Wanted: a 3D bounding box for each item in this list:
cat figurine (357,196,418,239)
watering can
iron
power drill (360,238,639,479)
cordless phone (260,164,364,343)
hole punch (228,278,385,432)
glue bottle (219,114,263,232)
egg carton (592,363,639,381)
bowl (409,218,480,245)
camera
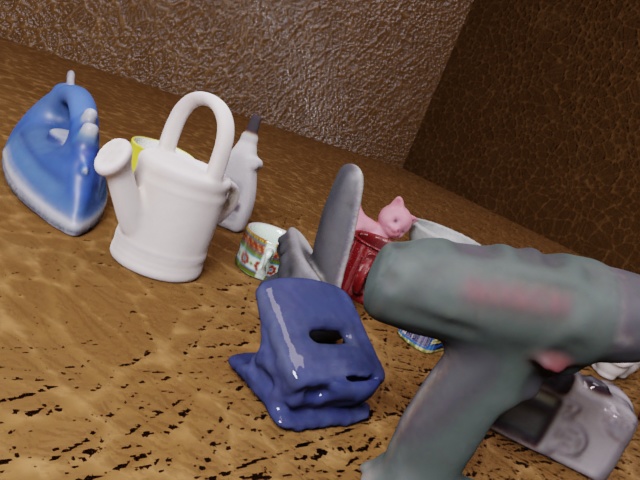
[{"bbox_3d":[0.114,-0.033,1.068,0.128,0.118,0.067,22,14,0],"label":"cat figurine"},{"bbox_3d":[-0.149,-0.061,0.601,0.100,0.194,0.173,25,14,12],"label":"watering can"},{"bbox_3d":[-0.300,-0.118,0.694,0.119,0.141,0.257,11,17,-37],"label":"iron"},{"bbox_3d":[0.123,0.099,0.380,0.229,0.208,0.075,21,14,-4],"label":"power drill"},{"bbox_3d":[0.006,0.002,0.619,0.094,0.185,0.147,18,14,-16],"label":"cordless phone"},{"bbox_3d":[-0.002,0.091,0.468,0.109,0.091,0.100,9,19,-42],"label":"hole punch"},{"bbox_3d":[-0.121,-0.103,0.852,0.078,0.173,0.037,24,14,8],"label":"glue bottle"},{"bbox_3d":[0.440,0.163,0.928,0.108,0.069,0.149,9,19,-44],"label":"egg carton"},{"bbox_3d":[0.247,0.020,1.164,0.167,0.075,0.167,21,14,-5],"label":"bowl"},{"bbox_3d":[0.241,0.151,0.596,0.143,0.101,0.137,25,14,13],"label":"camera"}]
